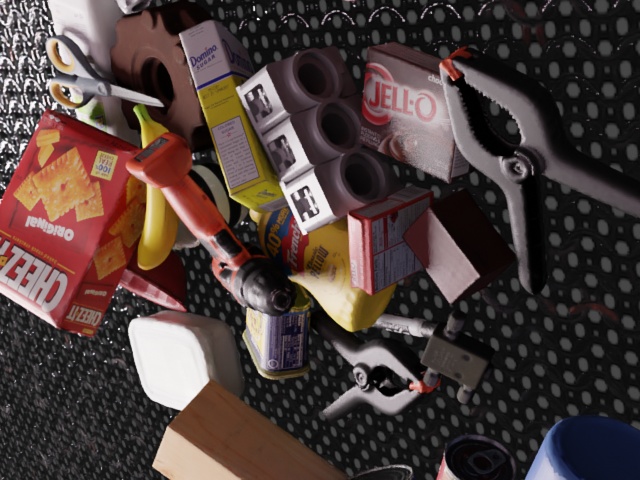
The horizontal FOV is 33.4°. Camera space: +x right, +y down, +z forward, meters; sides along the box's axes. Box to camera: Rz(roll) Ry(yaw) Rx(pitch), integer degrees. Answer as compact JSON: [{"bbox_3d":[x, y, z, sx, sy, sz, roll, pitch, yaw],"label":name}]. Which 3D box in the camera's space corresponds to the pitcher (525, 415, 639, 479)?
[{"bbox_3d":[0.215,0.274,0.889,0.149,0.145,0.243,15,123,4],"label":"pitcher"}]

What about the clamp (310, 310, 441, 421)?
[{"bbox_3d":[0.051,0.145,1.085,0.172,0.039,0.120,16,121,49],"label":"clamp"}]

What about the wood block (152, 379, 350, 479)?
[{"bbox_3d":[-0.073,0.264,1.201,0.206,0.090,0.091,34,135,9],"label":"wood block"}]

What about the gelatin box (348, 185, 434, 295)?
[{"bbox_3d":[0.064,-0.001,0.954,0.030,0.089,0.073,21,123,42],"label":"gelatin box"}]

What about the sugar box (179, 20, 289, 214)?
[{"bbox_3d":[-0.077,-0.118,1.030,0.048,0.093,0.176,-20,74,13],"label":"sugar box"}]

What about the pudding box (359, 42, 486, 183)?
[{"bbox_3d":[0.086,-0.111,0.913,0.114,0.039,0.090,28,126,38],"label":"pudding box"}]

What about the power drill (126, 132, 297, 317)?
[{"bbox_3d":[-0.103,-0.012,1.024,0.187,0.057,0.185,55,168,-19],"label":"power drill"}]

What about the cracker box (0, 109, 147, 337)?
[{"bbox_3d":[-0.283,-0.024,1.200,0.164,0.072,0.214,25,89,31],"label":"cracker box"}]

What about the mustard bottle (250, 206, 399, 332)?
[{"bbox_3d":[-0.007,0.001,1.063,0.192,0.058,0.096,38,122,33],"label":"mustard bottle"}]

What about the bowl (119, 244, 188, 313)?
[{"bbox_3d":[-0.220,0.027,1.293,0.162,0.055,0.162,25,166,7],"label":"bowl"}]

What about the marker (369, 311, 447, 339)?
[{"bbox_3d":[0.078,0.081,1.035,0.121,0.020,0.020,8,114,48],"label":"marker"}]

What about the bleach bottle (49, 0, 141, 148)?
[{"bbox_3d":[-0.263,-0.183,1.271,0.103,0.067,0.251,23,127,41],"label":"bleach bottle"}]

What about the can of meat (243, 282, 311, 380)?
[{"bbox_3d":[-0.045,0.084,1.133,0.102,0.057,0.084,-123,32,-57],"label":"can of meat"}]

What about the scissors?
[{"bbox_3d":[-0.248,-0.188,1.190,0.202,0.016,0.096,2,115,45],"label":"scissors"}]

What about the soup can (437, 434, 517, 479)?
[{"bbox_3d":[0.140,0.243,1.006,0.069,0.068,0.102,37,134,32],"label":"soup can"}]

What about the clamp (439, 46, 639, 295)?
[{"bbox_3d":[0.161,-0.055,0.835,0.210,0.036,0.165,49,140,3],"label":"clamp"}]

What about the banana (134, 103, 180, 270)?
[{"bbox_3d":[-0.170,-0.042,1.126,0.070,0.037,0.198,48,139,50],"label":"banana"}]

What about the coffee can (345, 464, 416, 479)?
[{"bbox_3d":[0.071,0.317,1.096,0.103,0.102,0.140,-15,97,52],"label":"coffee can"}]

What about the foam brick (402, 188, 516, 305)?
[{"bbox_3d":[0.119,0.006,0.922,0.078,0.052,0.051,56,141,14],"label":"foam brick"}]
